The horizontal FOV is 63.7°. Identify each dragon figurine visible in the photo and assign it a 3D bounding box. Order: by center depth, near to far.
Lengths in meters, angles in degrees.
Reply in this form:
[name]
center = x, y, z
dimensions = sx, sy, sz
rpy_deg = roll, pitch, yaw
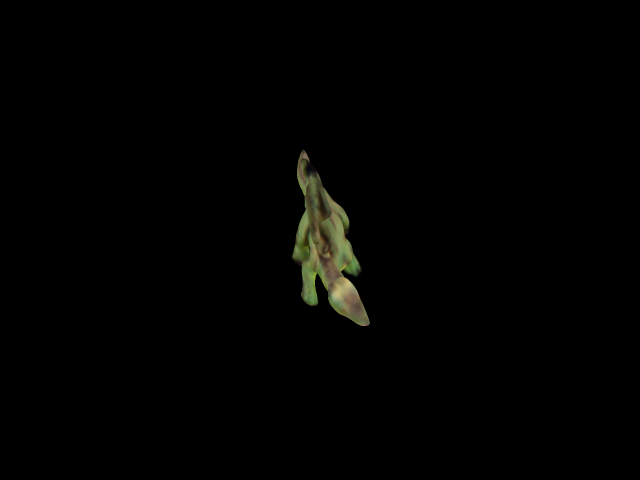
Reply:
[dragon figurine]
center = 0.003, -0.043, 0.850
dimensions = 0.122, 0.418, 0.238
rpy_deg = -13, -27, -6
